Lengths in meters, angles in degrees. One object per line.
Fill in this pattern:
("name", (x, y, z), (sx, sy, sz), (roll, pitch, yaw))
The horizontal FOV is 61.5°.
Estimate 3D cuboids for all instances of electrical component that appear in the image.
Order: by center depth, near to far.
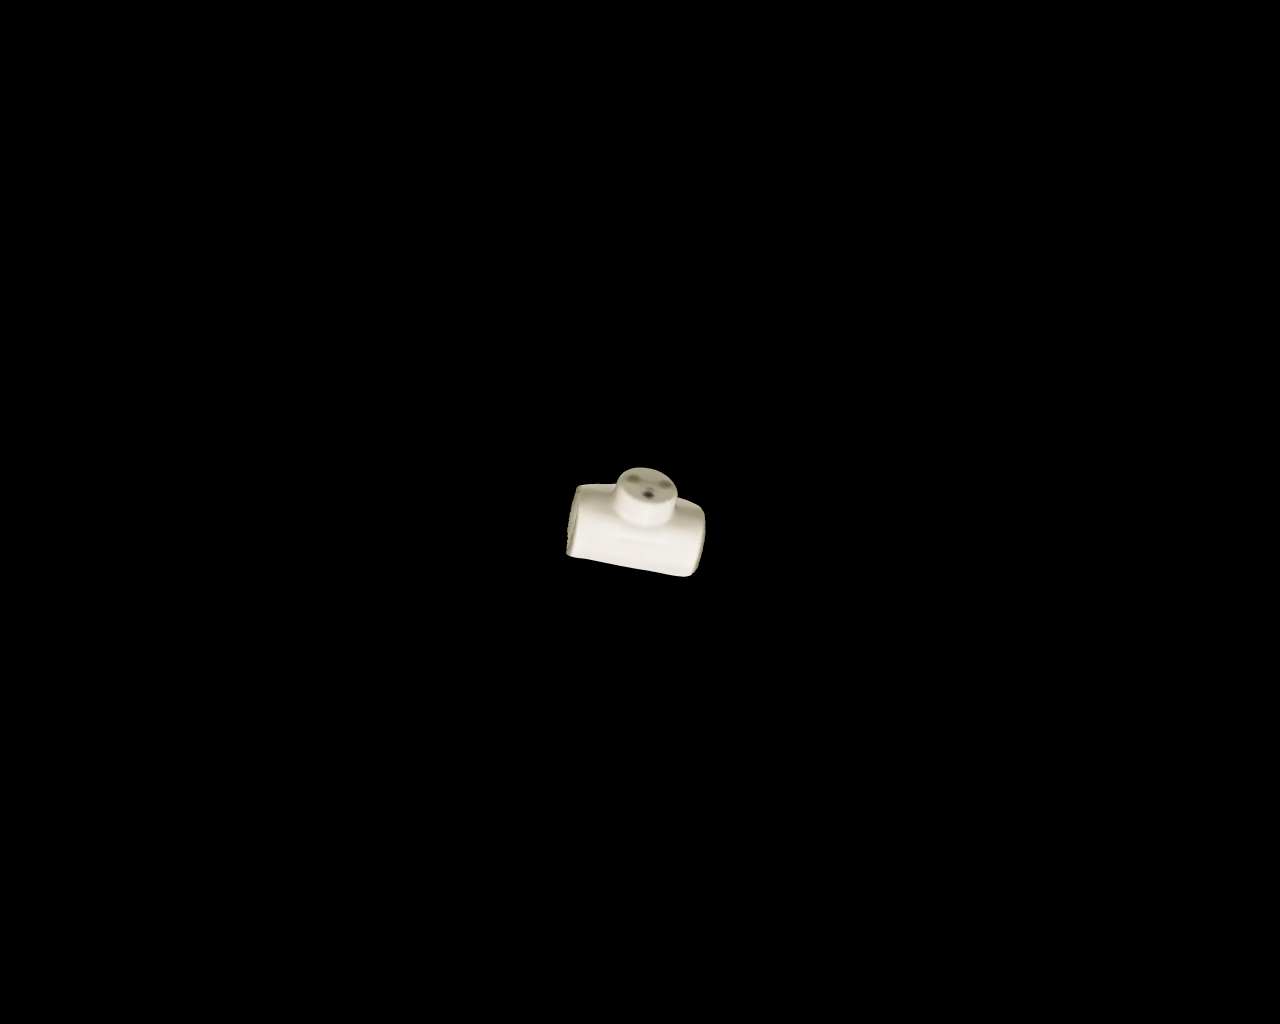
("electrical component", (0.001, -0.003, 0.650), (0.077, 0.079, 0.043), (10, 36, -8))
